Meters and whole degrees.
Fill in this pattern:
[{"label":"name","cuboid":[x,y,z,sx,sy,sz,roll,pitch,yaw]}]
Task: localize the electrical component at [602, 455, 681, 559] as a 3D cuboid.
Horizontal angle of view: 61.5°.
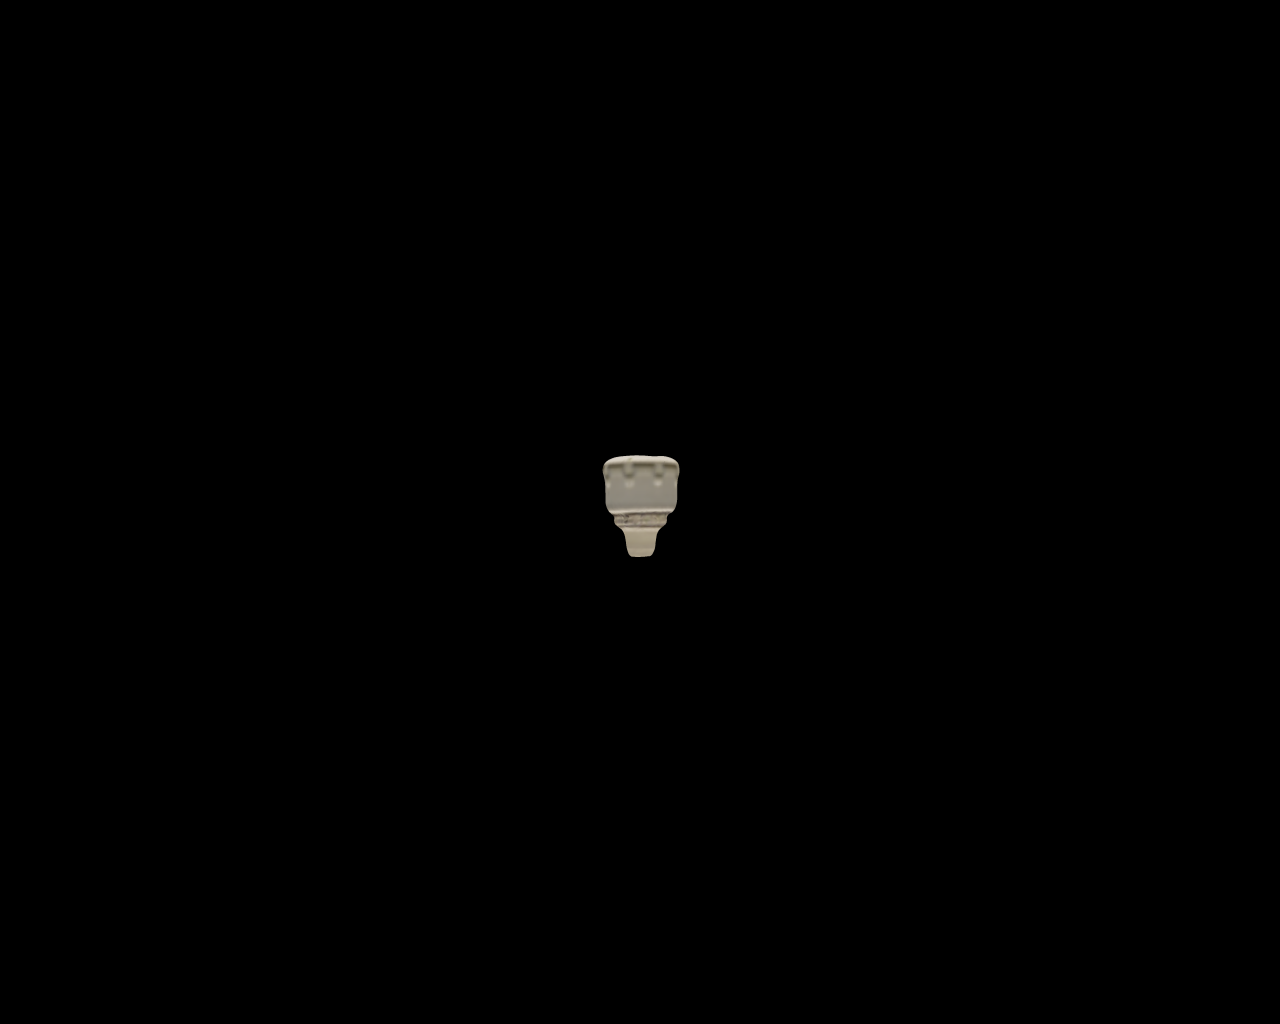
[{"label":"electrical component","cuboid":[0.001,-0.003,0.650,0.048,0.062,0.048,0,-3,0]}]
